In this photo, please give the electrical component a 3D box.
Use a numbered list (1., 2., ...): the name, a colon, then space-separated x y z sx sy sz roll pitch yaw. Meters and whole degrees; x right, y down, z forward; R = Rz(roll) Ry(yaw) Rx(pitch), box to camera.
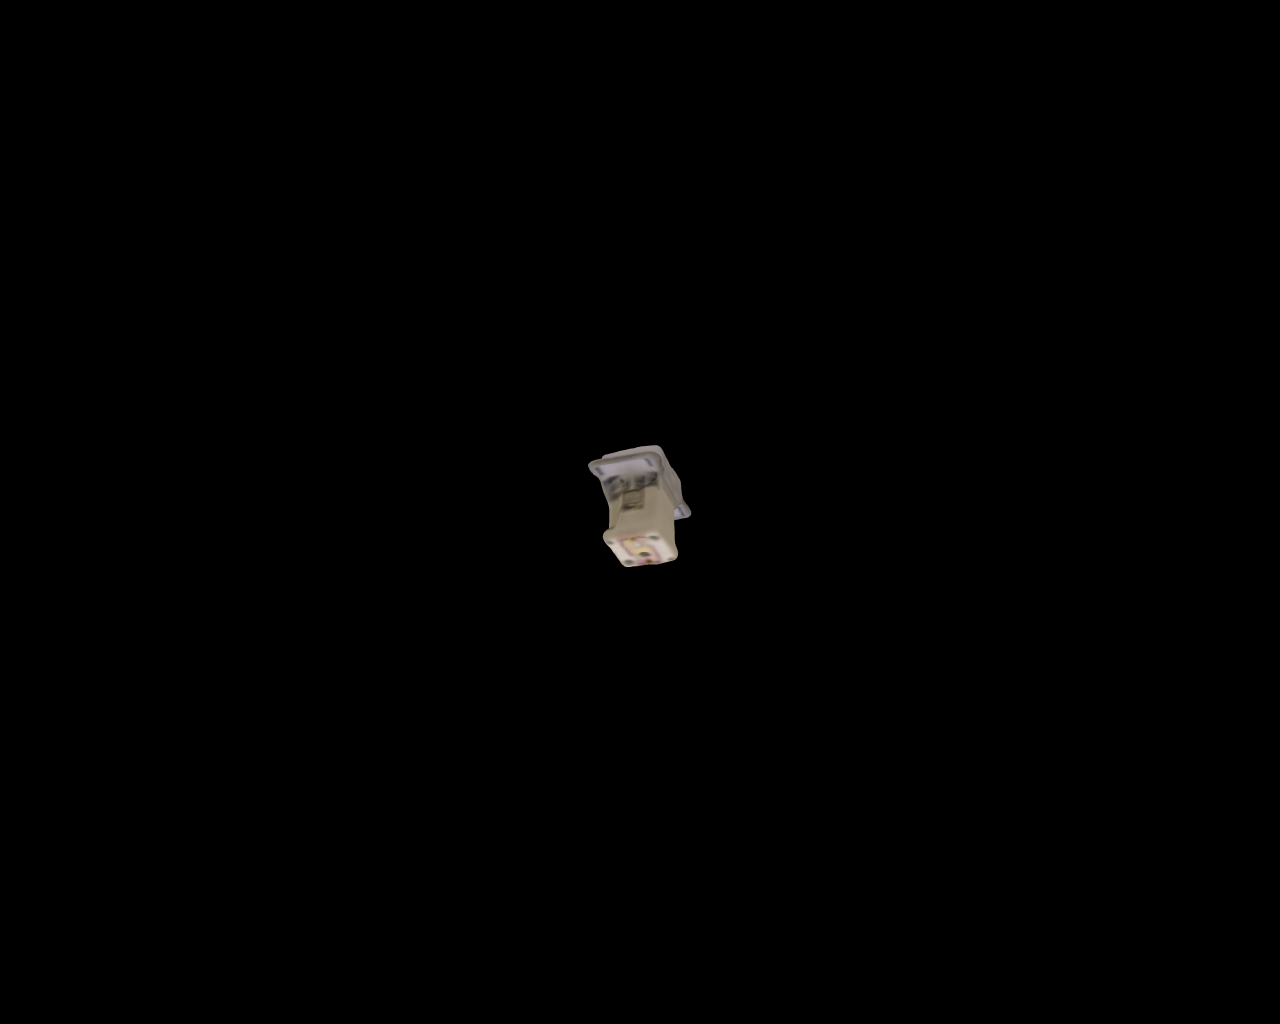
1. electrical component: 0.001 -0.003 0.650 0.042 0.064 0.081 -9 -30 17
